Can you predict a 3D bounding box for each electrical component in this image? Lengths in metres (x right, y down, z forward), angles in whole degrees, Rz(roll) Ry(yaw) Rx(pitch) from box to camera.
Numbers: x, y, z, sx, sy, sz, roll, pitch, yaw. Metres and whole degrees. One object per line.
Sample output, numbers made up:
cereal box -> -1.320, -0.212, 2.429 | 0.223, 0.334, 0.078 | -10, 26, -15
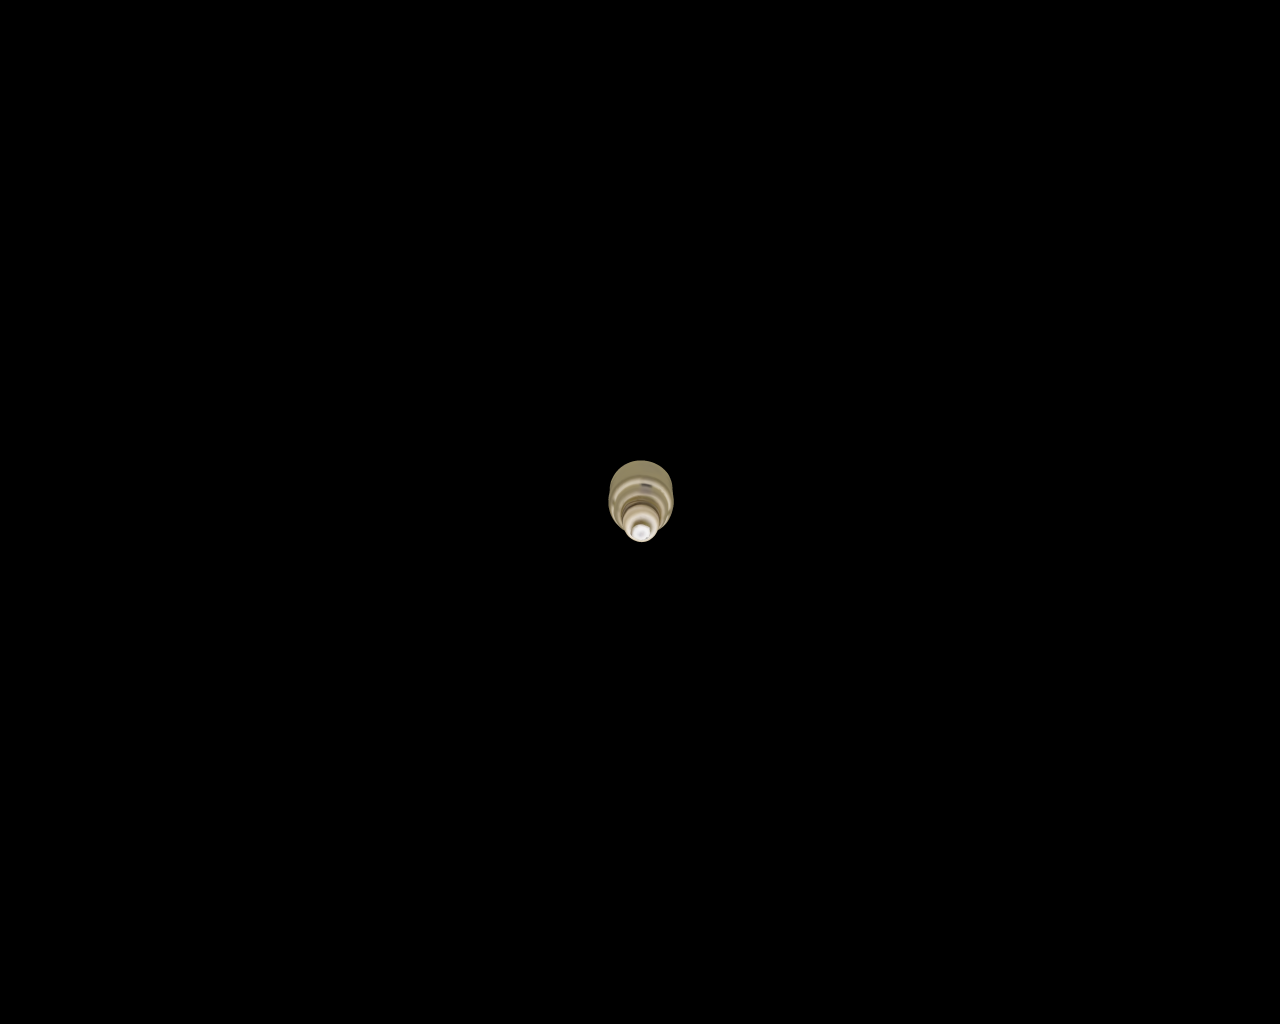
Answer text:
electrical component -> 0.001, -0.003, 0.650 | 0.040, 0.040, 0.078 | 0, 24, 0
